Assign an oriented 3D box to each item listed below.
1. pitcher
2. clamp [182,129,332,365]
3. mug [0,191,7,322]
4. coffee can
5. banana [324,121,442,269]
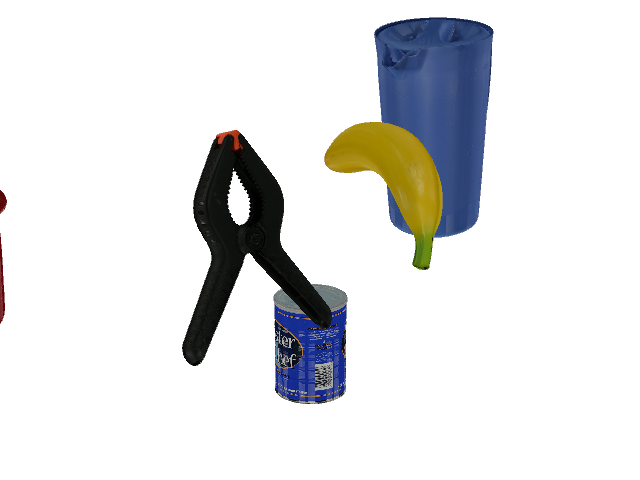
[{"bbox_3d":[0.139,-0.135,1.251,0.149,0.243,0.145,-5,26,-3],"label":"pitcher"},{"bbox_3d":[-0.062,0.003,0.995,0.164,0.210,0.036,-4,0,-39],"label":"clamp"},{"bbox_3d":[-0.241,0.019,0.635,0.093,0.081,0.117,17,28,27],"label":"mug"},{"bbox_3d":[-0.014,0.143,1.496,0.103,0.140,0.103,0,18,0],"label":"coffee can"},{"bbox_3d":[0.046,-0.052,0.781,0.037,0.070,0.198,23,16,-26],"label":"banana"}]
